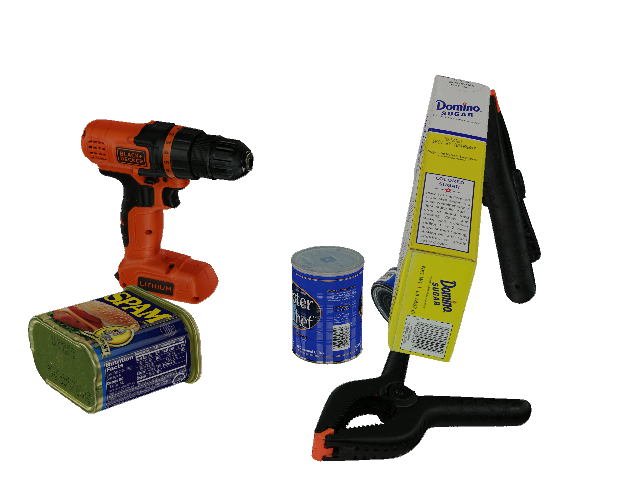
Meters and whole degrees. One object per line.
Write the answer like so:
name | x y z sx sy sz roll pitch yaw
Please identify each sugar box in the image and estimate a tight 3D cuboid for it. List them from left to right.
sugar box | 0.079 -0.018 0.691 0.048 0.093 0.176 12 45 4

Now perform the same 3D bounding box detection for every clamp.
clamp | 0.081 0.155 0.980 0.165 0.036 0.209 27 36 33
clamp | 0.150 -0.034 0.876 0.039 0.171 0.120 -17 20 12

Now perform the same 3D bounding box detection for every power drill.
power drill | -0.149 -0.030 1.086 0.185 0.188 0.057 11 30 22

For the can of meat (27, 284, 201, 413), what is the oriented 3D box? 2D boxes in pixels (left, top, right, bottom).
can of meat | -0.148 0.076 0.762 0.083 0.057 0.102 -16 24 -38

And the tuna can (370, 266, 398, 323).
tuna can | 0.101 0.076 1.285 0.033 0.086 0.086 -38 17 -22

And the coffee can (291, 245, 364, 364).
coffee can | 0.010 0.090 1.514 0.103 0.140 0.103 0 20 0
